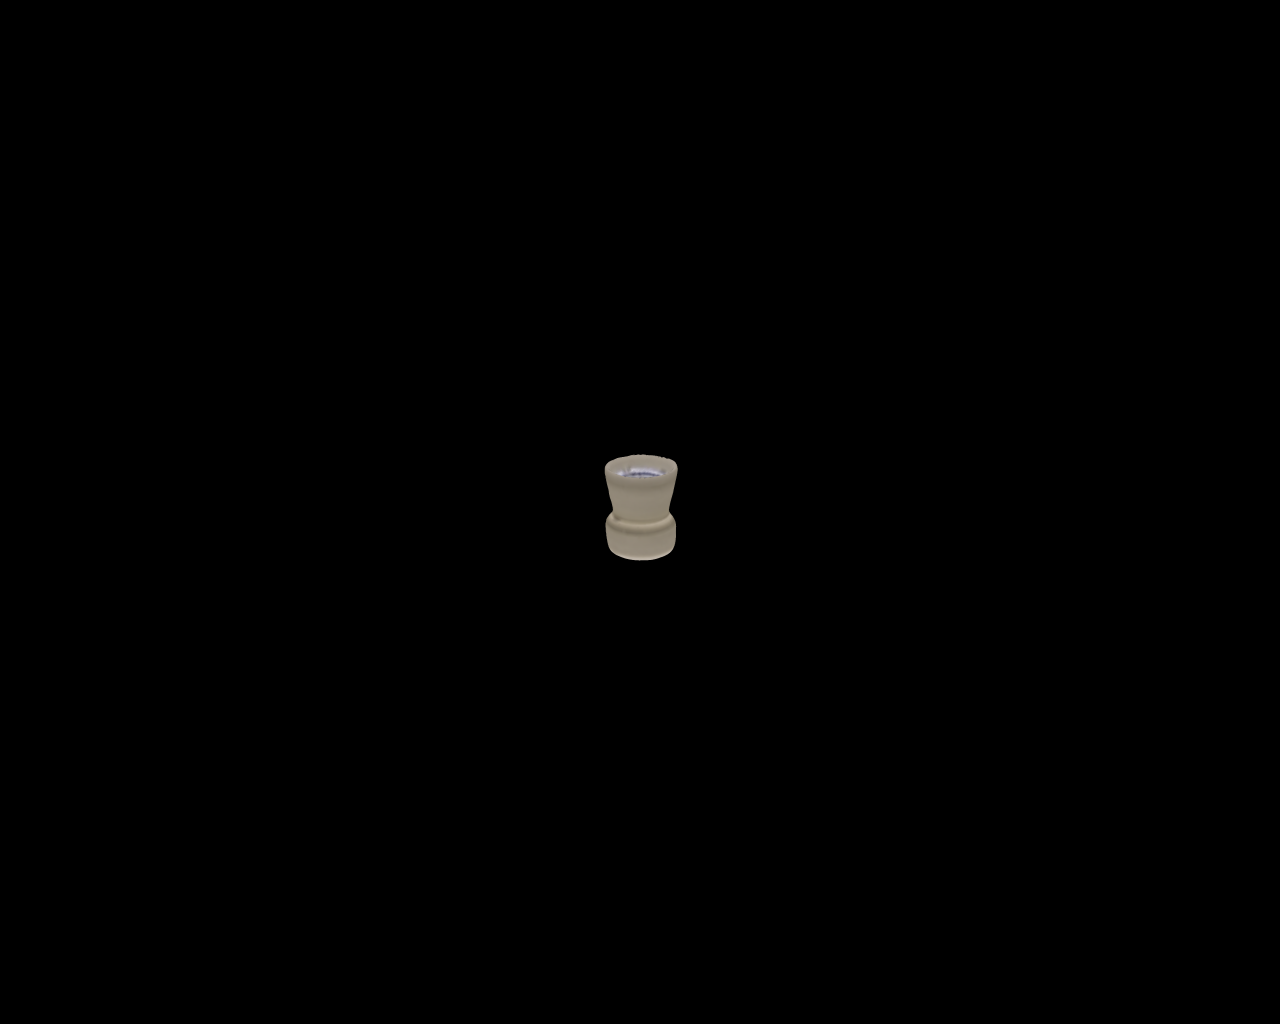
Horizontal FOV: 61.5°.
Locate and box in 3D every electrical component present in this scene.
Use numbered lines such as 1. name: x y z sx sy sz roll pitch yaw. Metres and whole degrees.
1. electrical component: 0.001 -0.003 0.650 0.045 0.055 0.045 0 22 0
